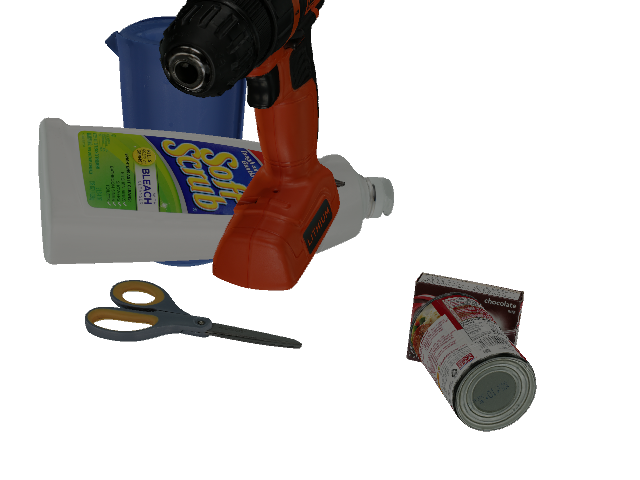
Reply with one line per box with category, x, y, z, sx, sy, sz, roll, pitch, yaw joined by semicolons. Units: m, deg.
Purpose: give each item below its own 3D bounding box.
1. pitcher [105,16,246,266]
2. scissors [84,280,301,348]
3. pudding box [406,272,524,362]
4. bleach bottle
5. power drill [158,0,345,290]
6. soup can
pitcher;-0.129;-0.100;1.089;0.144;0.243;0.149;-11;27;-28
scissors;-0.121;0.071;1.018;0.201;0.016;0.096;2;33;-6
pudding box;0.151;0.088;1.120;0.113;0.090;0.039;9;21;13
bleach bottle;-0.071;-0.036;0.766;0.250;0.102;0.068;-2;-32;-17
power drill;-0.030;-0.068;0.577;0.057;0.188;0.184;12;37;15
soup can;0.117;0.093;0.830;0.068;0.068;0.102;0;24;-16
